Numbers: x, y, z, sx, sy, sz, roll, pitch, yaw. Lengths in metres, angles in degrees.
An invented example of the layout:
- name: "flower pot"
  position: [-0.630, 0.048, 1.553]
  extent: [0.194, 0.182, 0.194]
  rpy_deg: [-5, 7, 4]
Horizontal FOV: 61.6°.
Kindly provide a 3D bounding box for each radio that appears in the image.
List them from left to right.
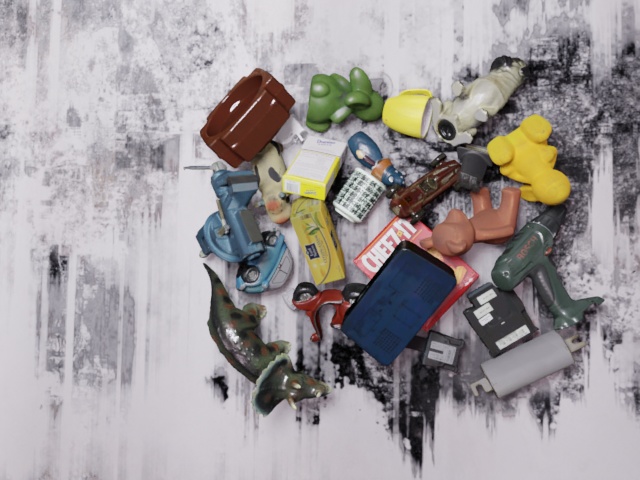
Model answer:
- name: "radio"
  position: [0.151, 0.122, 1.063]
  extent: [0.131, 0.073, 0.229]
  rpy_deg: [35, 104, -1]

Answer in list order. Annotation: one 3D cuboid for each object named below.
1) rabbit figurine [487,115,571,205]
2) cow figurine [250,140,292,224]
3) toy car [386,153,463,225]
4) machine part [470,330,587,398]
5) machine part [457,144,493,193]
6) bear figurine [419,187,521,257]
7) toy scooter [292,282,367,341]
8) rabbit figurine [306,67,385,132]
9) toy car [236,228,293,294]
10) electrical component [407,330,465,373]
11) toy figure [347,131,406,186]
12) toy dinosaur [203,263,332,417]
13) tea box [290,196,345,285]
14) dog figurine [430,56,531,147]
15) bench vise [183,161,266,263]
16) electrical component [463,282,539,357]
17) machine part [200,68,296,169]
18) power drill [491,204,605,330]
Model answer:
- name: "rabbit figurine"
  position: [0.428, -0.133, 1.072]
  extent: [0.122, 0.162, 0.173]
  rpy_deg: [-32, 61, 5]
- name: "cow figurine"
  position: [-0.104, -0.129, 1.174]
  extent: [0.086, 0.127, 0.195]
  rpy_deg: [-17, 82, 11]
- name: "toy car"
  position: [0.229, -0.112, 1.124]
  extent: [0.202, 0.053, 0.089]
  rpy_deg: [-34, 73, -20]
- name: "machine part"
  position: [0.419, 0.252, 1.093]
  extent: [0.243, 0.079, 0.079]
  rpy_deg: [-28, 83, 8]
- name: "machine part"
  position: [0.319, -0.156, 1.119]
  extent: [0.084, 0.039, 0.139]
  rpy_deg: [18, 48, 6]
- name: "bear figurine"
  position: [0.299, -0.038, 1.075]
  extent: [0.196, 0.120, 0.131]
  rpy_deg: [-5, 97, -30]
- name: "toy scooter"
  position: [0.030, 0.160, 1.162]
  extent: [0.184, 0.075, 0.135]
  rpy_deg: [2, 107, 0]
- name: "rabbit figurine"
  position: [0.063, -0.308, 1.157]
  extent: [0.170, 0.159, 0.121]
  rpy_deg: [8, 78, -5]
- name: "toy car"
  position: [-0.114, 0.057, 1.187]
  extent: [0.103, 0.109, 0.161]
  rpy_deg: [34, 81, -15]
- name: "electrical component"
  position: [0.240, 0.228, 1.139]
  extent: [0.119, 0.047, 0.074]
  rpy_deg: [18, 89, 8]
- name: "toy figure"
  position: [0.124, -0.170, 1.171]
  extent: [0.064, 0.057, 0.154]
  rpy_deg: [-35, 77, -18]
- name: "toy dinosaur"
  position: [-0.161, 0.212, 1.133]
  extent: [0.131, 0.192, 0.405]
  rpy_deg: [-45, 83, 3]
- name: "tea box"
  position: [-0.002, -0.003, 1.130]
  extent: [0.068, 0.098, 0.169]
  rpy_deg: [-15, 119, 9]
- name: "dog figurine"
  position: [0.340, -0.292, 1.137]
  extent: [0.190, 0.172, 0.121]
  rpy_deg: [-34, 92, -29]
- name: "bench vise"
  position: [-0.206, -0.038, 1.125]
  extent: [0.240, 0.129, 0.223]
  rpy_deg: [-37, 83, 46]
- name: "electrical component"
  position: [0.367, 0.156, 1.116]
  extent: [0.115, 0.058, 0.134]
  rpy_deg: [-31, 83, 4]
- name: "machine part"
  position: [-0.157, -0.262, 1.156]
  extent: [0.201, 0.202, 0.087]
  rpy_deg: [-47, 121, 4]
- name: "power drill"
  position: [0.470, 0.059, 1.077]
  extent: [0.232, 0.086, 0.207]
  rpy_deg: [-34, 90, -18]
